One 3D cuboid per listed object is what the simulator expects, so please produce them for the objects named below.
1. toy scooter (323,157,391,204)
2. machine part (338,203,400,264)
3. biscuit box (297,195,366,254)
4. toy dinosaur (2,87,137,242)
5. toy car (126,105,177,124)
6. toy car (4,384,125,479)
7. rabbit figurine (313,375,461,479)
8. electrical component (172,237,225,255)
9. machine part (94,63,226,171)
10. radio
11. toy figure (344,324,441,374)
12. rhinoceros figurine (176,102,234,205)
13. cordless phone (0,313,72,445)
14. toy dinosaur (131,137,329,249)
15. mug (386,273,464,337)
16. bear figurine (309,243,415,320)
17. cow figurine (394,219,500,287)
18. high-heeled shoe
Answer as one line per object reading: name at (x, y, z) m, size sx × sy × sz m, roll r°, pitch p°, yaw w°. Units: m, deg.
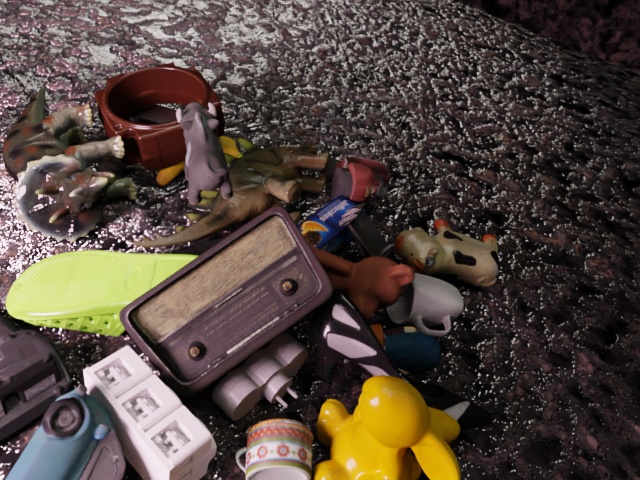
toy scooter at (0.084, -0.117, 1.046) m, size 0.135 × 0.075 × 0.184 m, roll 7°, pitch 22°, yaw -11°
machine part at (0.085, 0.008, 0.899) m, size 0.084 × 0.039 × 0.138 m, roll -40°, pitch 102°, yaw -39°
biscuit box at (-0.002, -0.003, 0.908) m, size 0.063 × 0.059 × 0.203 m, roll 33°, pitch 43°, yaw 19°
toy dinosaur at (-0.442, -0.134, 0.881) m, size 0.405 × 0.131 × 0.192 m, roll 35°, pitch 43°, yaw 30°
toy car at (-0.303, -0.236, 1.083) m, size 0.202 × 0.053 × 0.089 m, roll 15°, pitch 61°, yaw 2°
toy car at (-0.250, 0.233, 0.531) m, size 0.103 × 0.109 × 0.162 m, roll 29°, pitch 48°, yaw -12°
rabbit figurine at (0.075, 0.221, 0.593) m, size 0.162 × 0.173 × 0.122 m, roll 15°, pitch 36°, yaw 6°
electrical component at (-0.143, 0.053, 0.802) m, size 0.134 × 0.058 × 0.115 m, roll -10°, pitch 49°, yaw -27°
machine part at (-0.292, -0.233, 0.985) m, size 0.201 × 0.087 × 0.202 m, roll -22°, pitch 56°, yaw -21°
radio at (-0.105, 0.074, 0.647) m, size 0.229 × 0.073 × 0.131 m, roll -35°, pitch 88°, yaw -4°
toy figure at (0.093, 0.153, 0.762) m, size 0.154 × 0.057 × 0.064 m, roll 11°, pitch 58°, yaw -9°
rhinoceros figurine at (-0.187, -0.142, 0.847) m, size 0.073 × 0.112 × 0.190 m, roll -12°, pitch 49°, yaw -8°
cordless phone at (-0.393, 0.145, 0.615) m, size 0.184 × 0.088 × 0.146 m, roll 27°, pitch 41°, yaw 30°
toy dinosaur at (-0.121, -0.089, 0.942) m, size 0.199 × 0.104 × 0.471 m, roll 17°, pitch 33°, yaw 16°
mug at (0.172, 0.102, 0.831) m, size 0.107 × 0.080 × 0.110 m, roll 6°, pitch 35°, yaw -24°
bear figurine at (0.025, 0.073, 0.760) m, size 0.196 × 0.120 × 0.132 m, roll 19°, pitch 68°, yaw -1°
cow figurine at (0.217, 0.031, 0.918) m, size 0.195 × 0.085 × 0.127 m, roll 17°, pitch 40°, yaw -14°
high-heeled shoe at (0.108, 0.151, 0.690) m, size 0.249 × 0.145 × 0.086 m, roll 11°, pitch 5°, yaw 1°
